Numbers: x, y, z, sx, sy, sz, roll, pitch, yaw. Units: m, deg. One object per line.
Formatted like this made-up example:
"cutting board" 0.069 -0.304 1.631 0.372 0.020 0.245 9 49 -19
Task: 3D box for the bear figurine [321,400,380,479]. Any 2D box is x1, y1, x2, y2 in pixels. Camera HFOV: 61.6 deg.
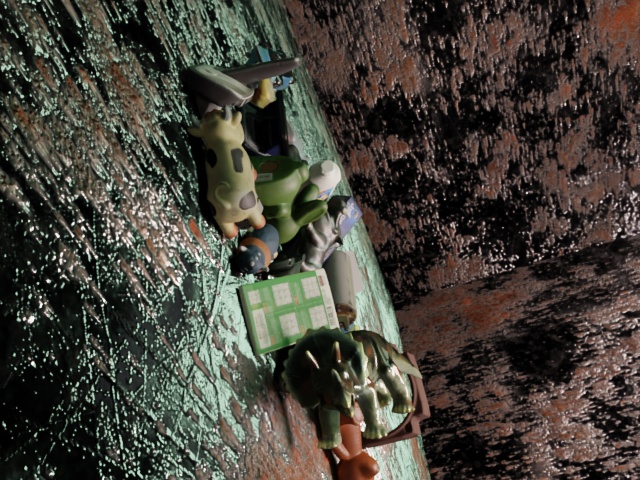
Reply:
"bear figurine" 0.071 0.395 1.023 0.120 0.132 0.196 -9 77 -52

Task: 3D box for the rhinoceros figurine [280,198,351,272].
"rhinoceros figurine" -0.002 -0.003 1.082 0.112 0.073 0.190 32 71 -26

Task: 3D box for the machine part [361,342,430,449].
"machine part" 0.123 0.336 1.167 0.087 0.202 0.201 51 25 -61

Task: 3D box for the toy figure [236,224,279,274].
"toy figure" -0.102 0.019 0.880 0.154 0.064 0.057 -69 178 -68

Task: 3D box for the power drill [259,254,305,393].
"power drill" -0.045 0.132 0.941 0.207 0.086 0.232 68 18 -1

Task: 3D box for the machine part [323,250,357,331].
"machine part" 0.034 0.101 1.136 0.243 0.079 0.079 -94 164 -50

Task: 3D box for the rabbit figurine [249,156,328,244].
"rabbit figurine" -0.073 -0.070 1.008 0.121 0.159 0.170 -111 -169 -48

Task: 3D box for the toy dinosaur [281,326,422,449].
"toy dinosaur" 0.070 0.217 0.909 0.404 0.131 0.192 -11 88 -64

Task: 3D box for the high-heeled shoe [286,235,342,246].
"high-heeled shoe" -0.053 -0.021 1.275 0.248 0.145 0.086 18 91 -50

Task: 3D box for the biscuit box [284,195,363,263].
"biscuit box" 0.008 -0.013 1.177 0.203 0.063 0.059 -50 124 -24

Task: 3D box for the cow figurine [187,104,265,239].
"cow figurine" -0.144 -0.116 0.821 0.127 0.086 0.195 69 9 -60

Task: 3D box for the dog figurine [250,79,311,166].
"dog figurine" -0.114 -0.235 1.137 0.191 0.108 0.219 -72 140 -69

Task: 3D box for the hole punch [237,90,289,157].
"hole punch" -0.103 -0.208 1.018 0.115 0.092 0.142 77 4 -71

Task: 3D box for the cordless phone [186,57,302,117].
"cordless phone" -0.121 -0.274 0.912 0.147 0.184 0.088 -81 156 -70

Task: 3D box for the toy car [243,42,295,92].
"toy car" -0.135 -0.405 1.300 0.109 0.103 0.161 69 21 -6

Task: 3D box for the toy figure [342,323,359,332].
"toy figure" 0.052 0.232 1.323 0.089 0.082 0.179 -70 153 -43
